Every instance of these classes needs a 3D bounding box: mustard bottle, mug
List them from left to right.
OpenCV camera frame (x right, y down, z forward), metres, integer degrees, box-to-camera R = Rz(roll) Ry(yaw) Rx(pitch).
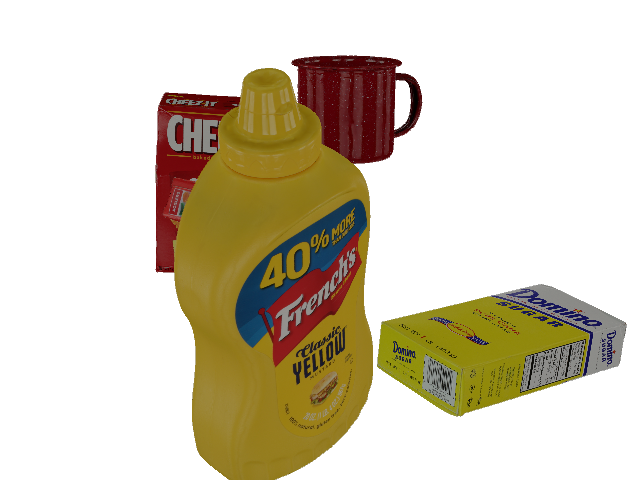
[{"bbox_3d":[-0.018,0.014,0.463,0.096,0.192,0.058,-32,46,-33],"label":"mustard bottle"},{"bbox_3d":[0.033,-0.113,0.910,0.117,0.081,0.093,-7,17,-24],"label":"mug"}]

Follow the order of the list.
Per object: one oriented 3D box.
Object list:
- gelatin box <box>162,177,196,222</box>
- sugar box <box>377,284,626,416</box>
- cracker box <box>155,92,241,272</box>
[{"bbox_3d":[-0.047,-0.013,0.696,0.073,0.030,0.089,14,-3,28],"label":"gelatin box"},{"bbox_3d":[0.141,0.079,0.820,0.175,0.048,0.093,-13,27,-34],"label":"sugar box"},{"bbox_3d":[-0.116,-0.064,1.301,0.164,0.214,0.072,3,22,-2],"label":"cracker box"}]
